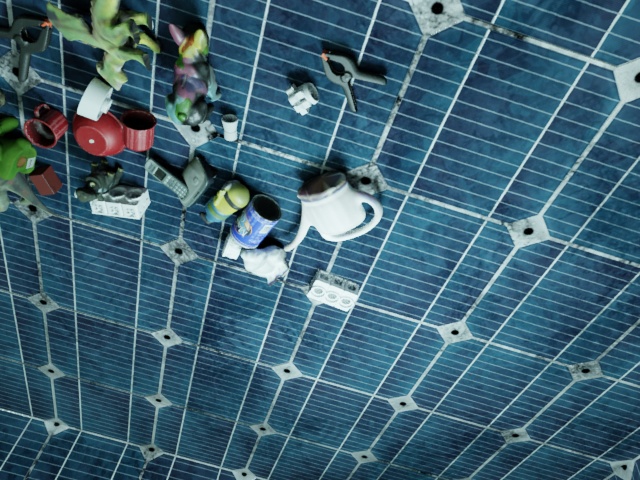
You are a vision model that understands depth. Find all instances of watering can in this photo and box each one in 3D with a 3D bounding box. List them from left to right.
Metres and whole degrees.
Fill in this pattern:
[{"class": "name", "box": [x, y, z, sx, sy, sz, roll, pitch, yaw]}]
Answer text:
[{"class": "watering can", "box": [0.005, -0.075, 1.495, 0.345, 0.220, 0.106, -17, 34, 21]}]

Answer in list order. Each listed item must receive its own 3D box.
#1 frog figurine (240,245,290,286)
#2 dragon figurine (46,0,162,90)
[{"class": "frog figurine", "box": [-0.186, 0.059, 1.625, 0.158, 0.125, 0.136, 33, -33, -28]}, {"class": "dragon figurine", "box": [-0.514, -0.492, 1.186, 0.243, 0.124, 0.402, 6, -25, 5]}]
